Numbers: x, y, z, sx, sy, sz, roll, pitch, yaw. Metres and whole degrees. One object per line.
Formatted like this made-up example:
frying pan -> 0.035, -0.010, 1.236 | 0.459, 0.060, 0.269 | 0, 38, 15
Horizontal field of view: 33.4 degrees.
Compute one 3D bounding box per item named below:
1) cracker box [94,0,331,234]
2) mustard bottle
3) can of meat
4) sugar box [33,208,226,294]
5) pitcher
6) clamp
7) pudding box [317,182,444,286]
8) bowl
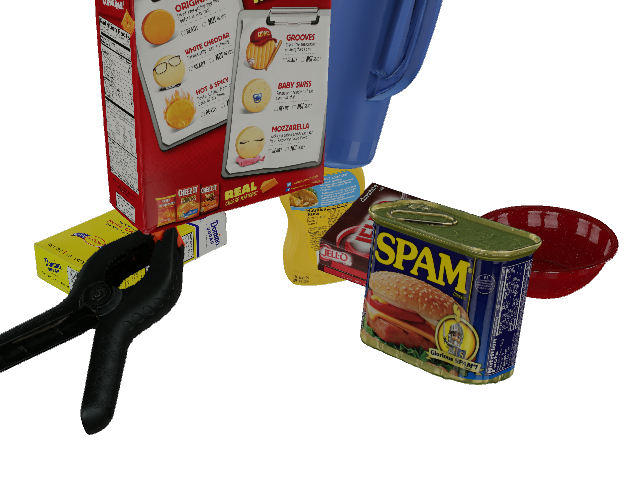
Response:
cracker box -> -0.076, -0.129, 0.777 | 0.163, 0.214, 0.072 | -18, 34, -32
mustard bottle -> 0.002, -0.048, 1.179 | 0.096, 0.192, 0.058 | -9, 25, -11
can of meat -> 0.072, 0.029, 0.629 | 0.102, 0.084, 0.057 | 21, 23, 40
sugar box -> -0.188, 0.003, 1.075 | 0.093, 0.048, 0.175 | 24, 38, 33
pitcher -> 0.032, -0.195, 1.048 | 0.145, 0.243, 0.149 | 12, 18, -1
clamp -> -0.162, 0.050, 0.750 | 0.120, 0.171, 0.039 | 16, -38, 19
pudding box -> 0.061, 0.000, 0.944 | 0.090, 0.039, 0.113 | 20, 36, 19
bowl -> 0.243, 0.018, 1.177 | 0.162, 0.055, 0.162 | -1, 28, 0
